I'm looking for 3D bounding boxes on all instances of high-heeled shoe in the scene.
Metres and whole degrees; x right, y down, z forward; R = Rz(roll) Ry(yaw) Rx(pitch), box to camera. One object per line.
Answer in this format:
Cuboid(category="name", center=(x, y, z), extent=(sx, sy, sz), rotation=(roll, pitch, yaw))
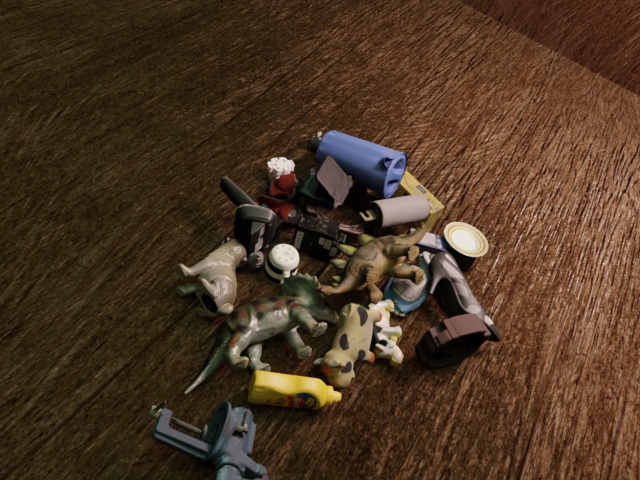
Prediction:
Cuboid(category="high-heeled shoe", center=(0.370, 0.140, 1.359), extent=(0.249, 0.086, 0.145), rotation=(38, 52, -5))

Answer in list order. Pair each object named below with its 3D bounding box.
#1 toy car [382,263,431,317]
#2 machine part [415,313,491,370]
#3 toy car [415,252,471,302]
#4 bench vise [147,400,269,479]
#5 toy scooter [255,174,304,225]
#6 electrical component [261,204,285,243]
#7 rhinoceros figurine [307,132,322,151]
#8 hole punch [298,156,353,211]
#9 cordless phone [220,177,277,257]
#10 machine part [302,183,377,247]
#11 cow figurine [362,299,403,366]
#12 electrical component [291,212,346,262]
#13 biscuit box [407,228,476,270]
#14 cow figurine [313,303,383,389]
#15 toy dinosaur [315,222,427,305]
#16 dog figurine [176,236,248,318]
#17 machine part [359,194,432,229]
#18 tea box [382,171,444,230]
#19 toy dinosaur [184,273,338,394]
Cuboid(category="toy car", center=(0.228, 0.118, 1.384), extent=(0.109, 0.102, 0.162), rotation=(40, 48, 17))
Cuboid(category="machine part", center=(0.310, 0.239, 1.265), extent=(0.179, 0.179, 0.056), rotation=(-7, 53, -24))
Cuboid(category="toy car", center=(0.330, 0.116, 1.438), extent=(0.056, 0.073, 0.202), rotation=(-25, 62, -34))
Cuboid(category="bench vise", center=(-0.211, 0.379, 0.980), extent=(0.240, 0.129, 0.224), rotation=(32, 37, -15))
Cuboid(category="toy scooter", center=(-0.116, -0.118, 1.488), extent=(0.135, 0.075, 0.184), rotation=(6, 49, -3))
Cuboid(category="electrical component", center=(-0.157, -0.054, 1.419), extent=(0.119, 0.074, 0.048), rotation=(33, 49, 14))
Cuboid(category="rhinoceros figurine", center=(0.053, -0.277, 1.683), extent=(0.190, 0.073, 0.112), rotation=(19, 48, -3))
Cuboid(category="hole punch", center=(0.014, -0.144, 1.444), extent=(0.115, 0.092, 0.142), rotation=(46, 41, -19))
Cuboid(category="cordless phone", center=(-0.199, -0.064, 1.360), extent=(0.089, 0.146, 0.184), rotation=(-35, 70, -28))
Cuboid(category="machine part", center=(0.055, -0.079, 1.504), extent=(0.201, 0.087, 0.201), rotation=(17, 47, -7))
Cuboid(category="cow figurine", center=(0.141, 0.224, 1.284), extent=(0.098, 0.068, 0.167), rotation=(0, 47, -12))
Cuboid(category="electrical component", center=(-0.003, -0.004, 1.400), extent=(0.134, 0.114, 0.058), rotation=(19, 52, -3))
Cuboid(category="biscuit box", center=(0.339, 0.027, 1.526), extent=(0.203, 0.062, 0.059), rotation=(15, 47, -7))
Cuboid(category="cow figurine", center=(0.062, 0.237, 1.206), extent=(0.127, 0.086, 0.195), rotation=(28, 70, -38))
Cuboid(category="toy dinosaur", center=(0.155, 0.042, 1.330), extent=(0.471, 0.104, 0.199), rotation=(-21, 29, -38))
Cuboid(category="dog figurine", center=(-0.214, 0.082, 1.250), extent=(0.172, 0.121, 0.190), rotation=(43, 48, 15))
Cuboid(category="machine part", center=(0.212, -0.077, 1.458), extent=(0.243, 0.079, 0.079), rotation=(-11, 55, -33))
Cuboid(category="tea box", center=(0.275, -0.113, 1.602), extent=(0.068, 0.098, 0.170), rotation=(-24, 60, -35))
Cuboid(category="toy dinosaur", center=(-0.127, 0.190, 1.196), extent=(0.405, 0.131, 0.192), rotation=(-14, 44, -23))
